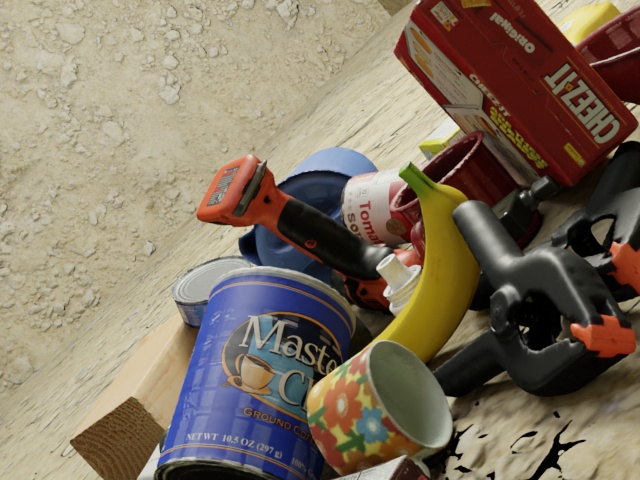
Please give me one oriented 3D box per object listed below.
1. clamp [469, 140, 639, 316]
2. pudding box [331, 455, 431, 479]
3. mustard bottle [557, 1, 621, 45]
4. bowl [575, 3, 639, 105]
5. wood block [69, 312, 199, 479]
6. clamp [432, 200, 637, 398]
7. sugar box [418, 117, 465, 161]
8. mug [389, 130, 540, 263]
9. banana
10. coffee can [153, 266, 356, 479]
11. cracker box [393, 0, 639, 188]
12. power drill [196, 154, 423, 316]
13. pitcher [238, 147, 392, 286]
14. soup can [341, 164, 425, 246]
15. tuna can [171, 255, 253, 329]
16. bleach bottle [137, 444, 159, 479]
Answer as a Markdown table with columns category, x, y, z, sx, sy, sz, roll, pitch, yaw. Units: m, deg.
| category | x | y | z | sx | sy | sz | roll | pitch | yaw |
| --- | --- | --- | --- | --- | --- | --- | --- | --- | --- |
| clamp | 0.155 | 0.008 | 0.658 | 0.165 | 0.036 | 0.210 | -42 | 6 | 12 |
| pudding box | 0.005 | 0.170 | 0.553 | 0.090 | 0.039 | 0.113 | -32 | 12 | 47 |
| mustard bottle | 0.222 | -0.149 | 0.998 | 0.096 | 0.058 | 0.191 | -34 | 12 | 46 |
| bowl | 0.264 | -0.145 | 0.788 | 0.162 | 0.055 | 0.162 | -29 | 13 | 7 |
| wood block | -0.149 | 0.154 | 1.052 | 0.091 | 0.090 | 0.206 | -37 | 11 | 23 |
| clamp | 0.111 | 0.031 | 0.592 | 0.039 | 0.120 | 0.172 | 0 | -4 | -24 |
| sugar box | 0.190 | -0.143 | 1.135 | 0.176 | 0.048 | 0.093 | -40 | 10 | -6 |
| mug | 0.108 | -0.017 | 0.811 | 0.093 | 0.081 | 0.117 | -32 | 14 | 45 |
| banana | 0.067 | 0.037 | 0.717 | 0.037 | 0.070 | 0.198 | -52 | -20 | -54 |
| coffee can | -0.039 | 0.103 | 0.692 | 0.103 | 0.102 | 0.140 | -31 | 36 | 47 |
| cracker box | 0.140 | -0.120 | 0.814 | 0.072 | 0.164 | 0.213 | -42 | 1 | 1 |
| power drill | -0.006 | 0.001 | 0.885 | 0.057 | 0.187 | 0.185 | -65 | 15 | -12 |
| pitcher | 0.022 | -0.028 | 1.108 | 0.145 | 0.149 | 0.242 | -55 | 4 | 14 |
| soup can | 0.078 | -0.030 | 0.929 | 0.102 | 0.068 | 0.068 | -7 | 30 | 34 |
| tuna can | -0.102 | 0.051 | 1.060 | 0.086 | 0.034 | 0.086 | -16 | 26 | 8 |
| bleach bottle | -0.089 | 0.151 | 0.922 | 0.103 | 0.068 | 0.250 | -37 | 13 | 48 |
